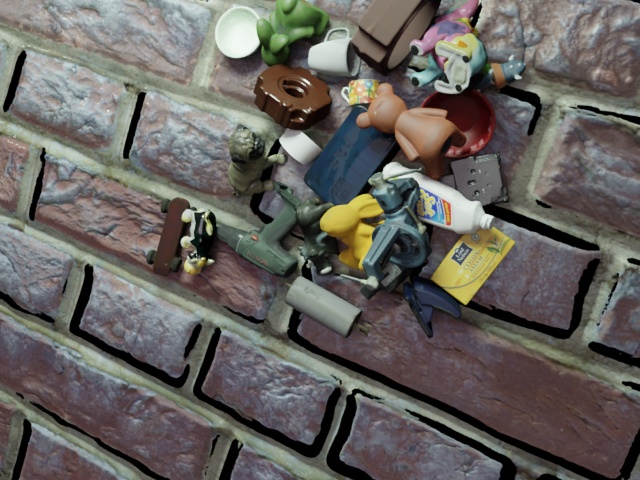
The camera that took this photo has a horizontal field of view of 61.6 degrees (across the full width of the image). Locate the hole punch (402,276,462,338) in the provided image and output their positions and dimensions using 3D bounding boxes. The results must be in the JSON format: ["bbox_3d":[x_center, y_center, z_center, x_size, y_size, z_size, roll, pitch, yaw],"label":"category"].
[{"bbox_3d":[0.239,0.131,1.154,0.092,0.142,0.115,-34,96,16],"label":"hole punch"}]

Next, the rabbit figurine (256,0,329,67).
[{"bbox_3d":[-0.077,-0.467,1.233,0.121,0.159,0.170,34,116,3],"label":"rabbit figurine"}]

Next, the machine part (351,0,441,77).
[{"bbox_3d":[0.163,-0.452,1.120,0.087,0.201,0.201,40,101,9],"label":"machine part"}]

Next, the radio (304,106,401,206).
[{"bbox_3d":[0.077,-0.181,1.222,0.131,0.073,0.229,39,100,13],"label":"radio"}]

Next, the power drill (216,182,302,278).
[{"bbox_3d":[-0.126,-0.035,1.281,0.232,0.086,0.207,37,97,20],"label":"power drill"}]

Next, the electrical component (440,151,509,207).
[{"bbox_3d":[0.329,-0.121,1.156,0.134,0.058,0.115,-13,86,16],"label":"electrical component"}]

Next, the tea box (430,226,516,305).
[{"bbox_3d":[0.327,0.043,1.154,0.098,0.068,0.169,36,102,12],"label":"tea box"}]

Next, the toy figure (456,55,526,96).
[{"bbox_3d":[0.355,-0.345,1.142,0.155,0.058,0.064,-11,101,12],"label":"toy figure"}]

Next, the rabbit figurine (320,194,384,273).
[{"bbox_3d":[0.083,-0.022,1.165,0.173,0.122,0.162,31,93,-28],"label":"rabbit figurine"}]

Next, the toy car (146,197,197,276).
[{"bbox_3d":[-0.377,-0.009,1.371,0.089,0.053,0.202,15,92,6],"label":"toy car"}]

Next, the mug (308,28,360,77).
[{"bbox_3d":[0.029,-0.426,1.226,0.107,0.081,0.109,4,98,25],"label":"mug"}]

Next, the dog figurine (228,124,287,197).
[{"bbox_3d":[-0.179,-0.172,1.236,0.121,0.190,0.172,27,100,14],"label":"dog figurine"}]

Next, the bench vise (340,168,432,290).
[{"bbox_3d":[0.141,-0.010,1.063,0.129,0.240,0.223,7,137,36],"label":"bench vise"}]

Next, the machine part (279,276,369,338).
[{"bbox_3d":[0.007,0.155,1.247,0.243,0.079,0.079,30,99,14],"label":"machine part"}]

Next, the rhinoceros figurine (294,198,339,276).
[{"bbox_3d":[-0.003,-0.004,1.220,0.073,0.112,0.190,20,138,42],"label":"rhinoceros figurine"}]

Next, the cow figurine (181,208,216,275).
[{"bbox_3d":[-0.291,0.007,1.318,0.098,0.068,0.167,9,98,48],"label":"cow figurine"}]

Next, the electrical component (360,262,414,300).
[{"bbox_3d":[0.147,0.086,1.219,0.075,0.047,0.119,45,103,12],"label":"electrical component"}]

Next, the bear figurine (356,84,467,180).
[{"bbox_3d":[0.185,-0.227,1.111,0.196,0.131,0.120,33,93,28],"label":"bear figurine"}]

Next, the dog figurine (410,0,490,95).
[{"bbox_3d":[0.286,-0.399,1.084,0.192,0.108,0.219,24,58,36],"label":"dog figurine"}]

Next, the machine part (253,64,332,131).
[{"bbox_3d":[-0.060,-0.326,1.212,0.179,0.179,0.056,39,139,12],"label":"machine part"}]
